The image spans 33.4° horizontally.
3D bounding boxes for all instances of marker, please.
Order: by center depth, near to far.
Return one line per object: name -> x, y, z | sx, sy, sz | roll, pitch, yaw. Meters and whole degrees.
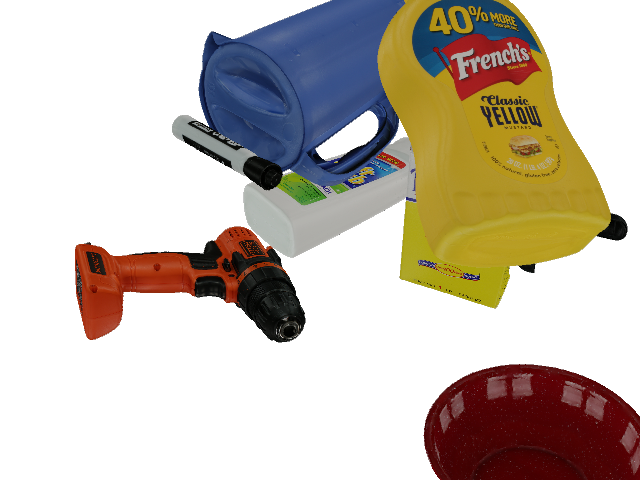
marker -> -0.066, -0.062, 0.745 | 0.020, 0.020, 0.121 | 0, 22, -40

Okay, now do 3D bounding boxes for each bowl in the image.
bowl -> 0.154, 0.161, 0.767 | 0.162, 0.055, 0.162 | -1, 36, 0

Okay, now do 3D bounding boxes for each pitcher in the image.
pitcher -> 0.011, -0.164, 1.068 | 0.145, 0.149, 0.242 | 15, 36, 38

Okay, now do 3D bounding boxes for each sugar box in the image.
sugar box -> 0.117, -0.019, 0.878 | 0.093, 0.048, 0.176 | 16, -33, 14

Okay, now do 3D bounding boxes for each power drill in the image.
power drill -> -0.119, 0.045, 0.954 | 0.187, 0.057, 0.185 | -3, 23, -19

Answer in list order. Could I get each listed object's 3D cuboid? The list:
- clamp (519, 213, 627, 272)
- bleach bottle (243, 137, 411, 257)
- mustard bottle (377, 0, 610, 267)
clamp -> 0.220, -0.029, 1.065 | 0.120, 0.039, 0.171 | -9, 34, -15
bleach bottle -> 0.040, -0.067, 1.252 | 0.250, 0.068, 0.103 | -26, 44, -28
mustard bottle -> 0.082, -0.081, 0.574 | 0.096, 0.191, 0.058 | -3, -27, -21
